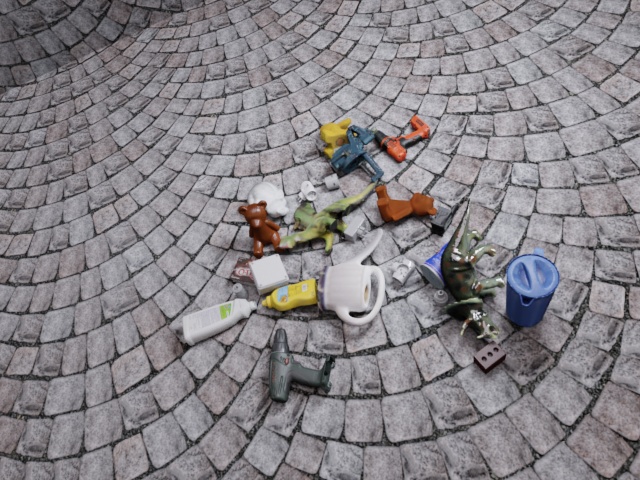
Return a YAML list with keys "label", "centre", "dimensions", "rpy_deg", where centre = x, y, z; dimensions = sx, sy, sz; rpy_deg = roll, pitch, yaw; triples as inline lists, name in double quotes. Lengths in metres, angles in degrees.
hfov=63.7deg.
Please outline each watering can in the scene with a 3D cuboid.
- label: "watering can"
  centre: [0.105, 0.118, 1.698]
  dimensions: [0.224, 0.102, 0.355]
  rpy_deg: [-1, 58, 16]

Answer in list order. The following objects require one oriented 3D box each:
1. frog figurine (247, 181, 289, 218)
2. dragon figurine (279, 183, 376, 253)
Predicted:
- label: "frog figurine"
  centre: [-0.195, -0.147, 1.954]
  dimensions: [0.138, 0.120, 0.162]
  rpy_deg: [-23, 40, -24]
- label: "dragon figurine"
  centre: [0.006, -0.095, 1.882]
  dimensions: [0.244, 0.119, 0.417]
  rpy_deg: [21, 56, 35]
